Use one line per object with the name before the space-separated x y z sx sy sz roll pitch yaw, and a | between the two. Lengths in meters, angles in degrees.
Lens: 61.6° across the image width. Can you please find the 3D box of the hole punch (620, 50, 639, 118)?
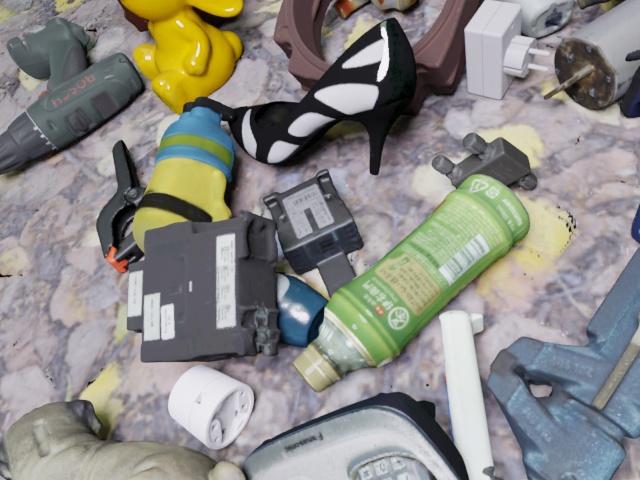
hole punch | 0.325 -0.117 0.437 0.142 0.115 0.092 -11 64 12

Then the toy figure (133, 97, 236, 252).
toy figure | -0.136 -0.061 0.552 0.089 0.082 0.180 11 72 -20

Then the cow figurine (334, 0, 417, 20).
cow figurine | 0.063 -0.350 0.687 0.127 0.085 0.195 -36 54 1

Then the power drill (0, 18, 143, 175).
power drill | -0.370 -0.207 0.735 0.232 0.085 0.207 -30 51 -4

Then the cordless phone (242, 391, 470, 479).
cordless phone | 0.034 0.200 0.330 0.146 0.088 0.184 -32 57 28

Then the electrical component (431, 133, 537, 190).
electrical component | 0.150 -0.061 0.483 0.063 0.094 0.021 -35 43 43

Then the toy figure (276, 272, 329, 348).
toy figure | -0.061 0.047 0.490 0.155 0.057 0.064 21 30 29

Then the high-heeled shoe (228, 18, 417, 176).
high-heeled shoe | -0.018 -0.149 0.528 0.249 0.145 0.086 22 39 33

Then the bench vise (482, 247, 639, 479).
bench vise | 0.231 0.113 0.314 0.223 0.128 0.241 -46 50 -14

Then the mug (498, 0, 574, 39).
mug | 0.219 -0.272 0.587 0.110 0.080 0.107 -21 64 1

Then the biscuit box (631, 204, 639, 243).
biscuit box | 0.322 0.029 0.373 0.063 0.059 0.203 -35 55 -6

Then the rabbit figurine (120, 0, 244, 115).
rabbit figurine | -0.170 -0.263 0.650 0.162 0.173 0.122 -27 50 5

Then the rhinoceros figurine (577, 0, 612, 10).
rhinoceros figurine | 0.316 -0.304 0.553 0.112 0.073 0.190 -12 25 40

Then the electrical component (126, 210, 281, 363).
electrical component | -0.099 0.043 0.444 0.134 0.058 0.115 -9 73 29

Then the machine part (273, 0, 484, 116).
machine part | 0.063 -0.247 0.571 0.201 0.087 0.201 19 93 24

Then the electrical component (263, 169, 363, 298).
electrical component | -0.001 -0.002 0.505 0.075 0.047 0.119 -23 53 4

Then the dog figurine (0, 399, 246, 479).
dog figurine | -0.153 0.169 0.401 0.172 0.121 0.191 -36 54 -7

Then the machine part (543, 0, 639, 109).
machine part | 0.315 -0.198 0.510 0.243 0.079 0.079 -33 55 -4

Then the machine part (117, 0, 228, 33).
machine part | -0.202 -0.360 0.726 0.179 0.179 0.056 -15 53 8
